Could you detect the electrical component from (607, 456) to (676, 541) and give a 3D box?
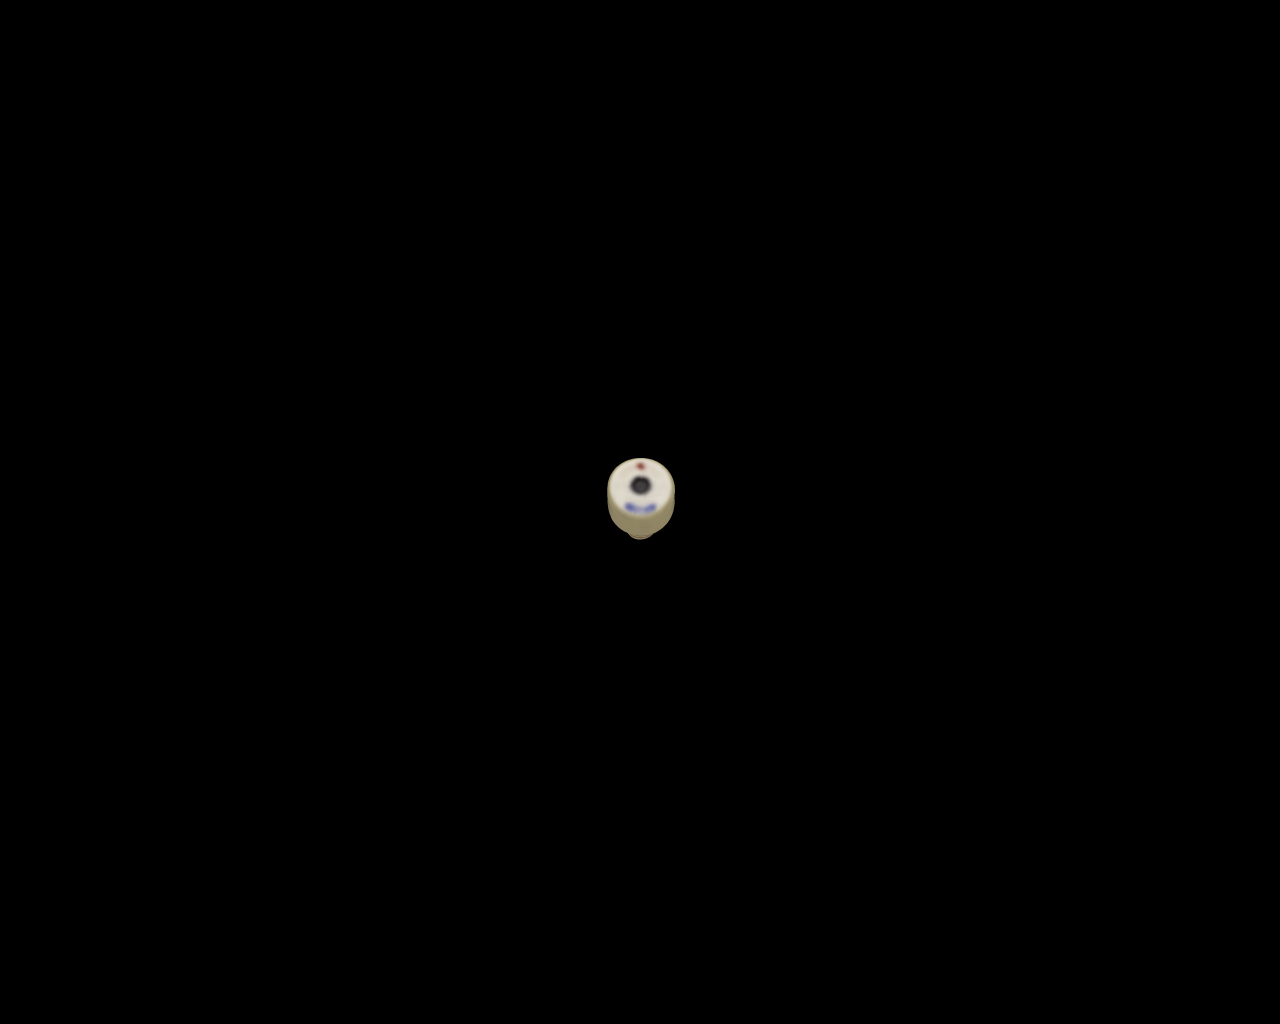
[{"bbox_3d":[0.001,-0.003,0.650,0.040,0.040,0.078,0,-23,0],"label":"electrical component"}]
